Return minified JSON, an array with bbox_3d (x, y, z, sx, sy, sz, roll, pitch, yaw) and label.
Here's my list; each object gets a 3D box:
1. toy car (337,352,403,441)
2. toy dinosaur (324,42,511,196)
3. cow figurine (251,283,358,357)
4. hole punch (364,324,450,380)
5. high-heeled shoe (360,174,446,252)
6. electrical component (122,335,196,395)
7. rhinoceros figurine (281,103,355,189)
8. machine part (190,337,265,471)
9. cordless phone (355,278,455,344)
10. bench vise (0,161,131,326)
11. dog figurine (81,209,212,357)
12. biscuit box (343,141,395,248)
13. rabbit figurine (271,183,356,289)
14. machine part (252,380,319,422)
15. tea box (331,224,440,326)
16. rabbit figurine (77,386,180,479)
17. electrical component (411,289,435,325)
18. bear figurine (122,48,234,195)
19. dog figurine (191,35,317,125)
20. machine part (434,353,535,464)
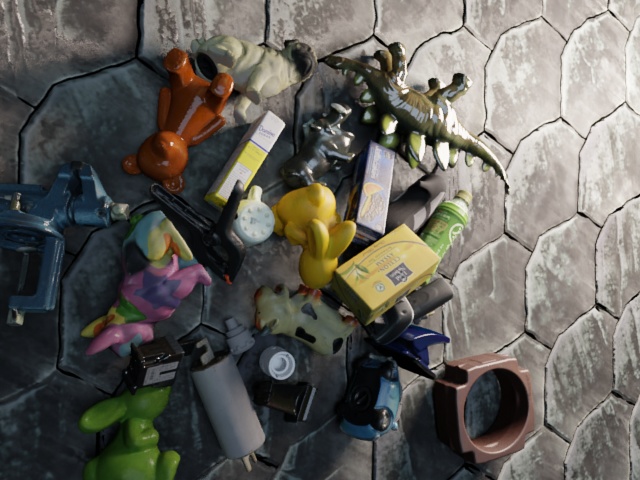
[{"bbox_3d":[0.109,0.305,1.030,0.102,0.109,0.161,37,62,-42],"label":"toy car"},{"bbox_3d":[0.216,-0.243,1.083,0.471,0.105,0.198,23,87,-13],"label":"toy dinosaur"},{"bbox_3d":[-0.039,0.145,0.973,0.194,0.085,0.127,38,71,-21],"label":"cow figurine"},{"bbox_3d":[0.173,0.198,1.039,0.115,0.142,0.092,37,76,-33],"label":"hole punch"},{"bbox_3d":[0.167,-0.029,1.090,0.086,0.145,0.248,39,102,22],"label":"high-heeled shoe"},{"bbox_3d":[-0.248,0.194,0.857,0.119,0.048,0.074,1,122,-45],"label":"electrical component"},{"bbox_3d":[0.001,-0.171,1.006,0.112,0.073,0.190,38,77,-7],"label":"rhinoceros figurine"},{"bbox_3d":[-0.158,0.279,0.919,0.079,0.079,0.243,-23,97,-22],"label":"machine part"},{"bbox_3d":[0.146,0.094,1.008,0.184,0.088,0.147,-26,57,-13],"label":"cordless phone"},{"bbox_3d":[-0.398,0.006,0.787,0.224,0.129,0.240,7,69,-16],"label":"bench vise"},{"bbox_3d":[-0.292,0.079,0.843,0.219,0.109,0.191,-39,122,-15],"label":"dog figurine"},{"bbox_3d":[0.092,-0.089,1.004,0.063,0.059,0.203,22,55,-15],"label":"biscuit box"},{"bbox_3d":[-0.002,-0.003,0.939,0.122,0.162,0.173,1,77,-28],"label":"rabbit figurine"},{"bbox_3d":[-0.061,0.286,0.968,0.138,0.039,0.084,33,80,-41],"label":"machine part"},{"bbox_3d":[0.114,0.058,0.939,0.170,0.068,0.098,-34,65,-26],"label":"tea box"},{"bbox_3d":[-0.300,0.300,0.856,0.159,0.121,0.170,14,65,-16],"label":"rabbit figurine"},{"bbox_3d":[0.179,0.134,1.062,0.078,0.102,0.045,-28,102,6],"label":"electrical component"},{"bbox_3d":[-0.234,-0.184,0.872,0.120,0.132,0.196,29,72,-4],"label":"bear figurine"},{"bbox_3d":[-0.111,-0.322,0.952,0.172,0.121,0.190,52,57,-18],"label":"dog figurine"},{"bbox_3d":[0.344,0.347,1.131,0.201,0.087,0.201,-6,90,-24],"label":"machine part"}]
